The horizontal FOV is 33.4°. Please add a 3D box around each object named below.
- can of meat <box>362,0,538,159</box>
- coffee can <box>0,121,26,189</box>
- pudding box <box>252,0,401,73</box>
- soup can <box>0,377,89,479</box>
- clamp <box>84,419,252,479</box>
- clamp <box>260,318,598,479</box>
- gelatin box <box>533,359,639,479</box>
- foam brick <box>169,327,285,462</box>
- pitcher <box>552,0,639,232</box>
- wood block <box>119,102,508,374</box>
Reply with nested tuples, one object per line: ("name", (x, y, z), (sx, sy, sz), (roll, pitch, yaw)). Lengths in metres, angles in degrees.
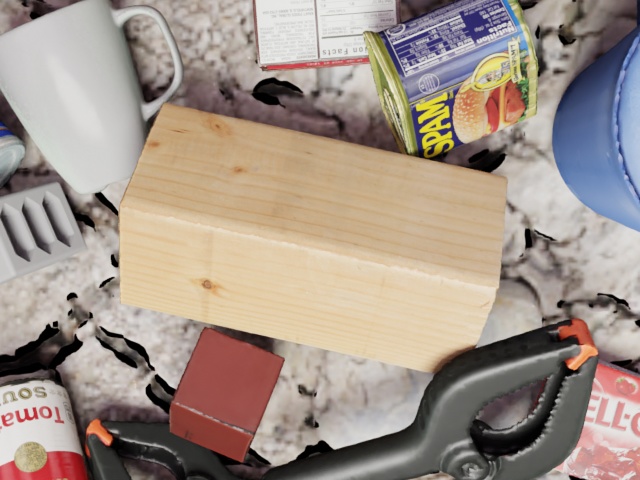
("can of meat", (0.078, -0.094, 0.621), (0.084, 0.102, 0.057), (-22, 65, 1))
("coffee can", (-0.262, -0.074, 0.638), (0.103, 0.103, 0.140), (-43, 91, 5))
("pudding box", (0.003, -0.162, 0.651), (0.090, 0.039, 0.113), (-4, 96, 2))
("soup can", (-0.175, 0.143, 0.647), (0.068, 0.068, 0.102), (-24, 63, 4))
("clamp", (-0.077, 0.173, 0.652), (0.171, 0.120, 0.039), (23, 132, 5))
("clamp", (0.073, 0.120, 0.612), (0.164, 0.036, 0.210), (25, 117, -16))
("gelatin box", (0.178, 0.115, 0.665), (0.089, 0.030, 0.073), (21, 94, 1))
("foam brick", (-0.057, 0.094, 0.644), (0.053, 0.078, 0.051), (23, 66, 0))
("pitcher", (0.190, -0.068, 0.545), (0.145, 0.243, 0.149), (34, 94, 0))
("wood block", (-0.004, 0.001, 0.620), (0.206, 0.090, 0.091), (13, 138, 1))
